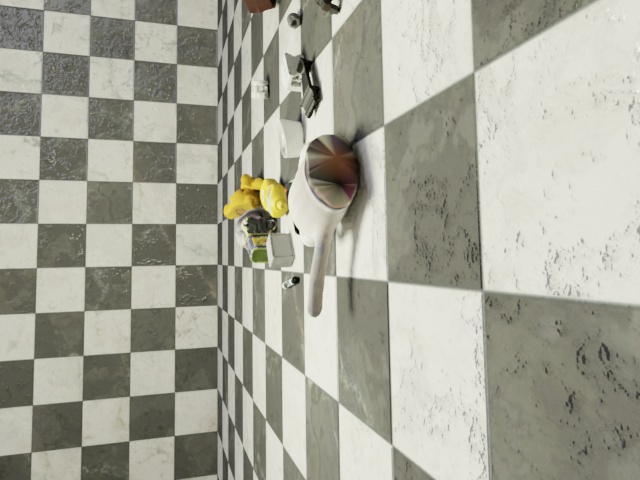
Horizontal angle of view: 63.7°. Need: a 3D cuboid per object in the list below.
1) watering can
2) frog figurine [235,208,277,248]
[{"bbox_3d":[0.003,-0.049,0.968,0.220,0.104,0.354,123,145,-59],"label":"watering can"},{"bbox_3d":[-0.207,-0.033,1.642,0.138,0.122,0.158,-58,5,-9],"label":"frog figurine"}]
